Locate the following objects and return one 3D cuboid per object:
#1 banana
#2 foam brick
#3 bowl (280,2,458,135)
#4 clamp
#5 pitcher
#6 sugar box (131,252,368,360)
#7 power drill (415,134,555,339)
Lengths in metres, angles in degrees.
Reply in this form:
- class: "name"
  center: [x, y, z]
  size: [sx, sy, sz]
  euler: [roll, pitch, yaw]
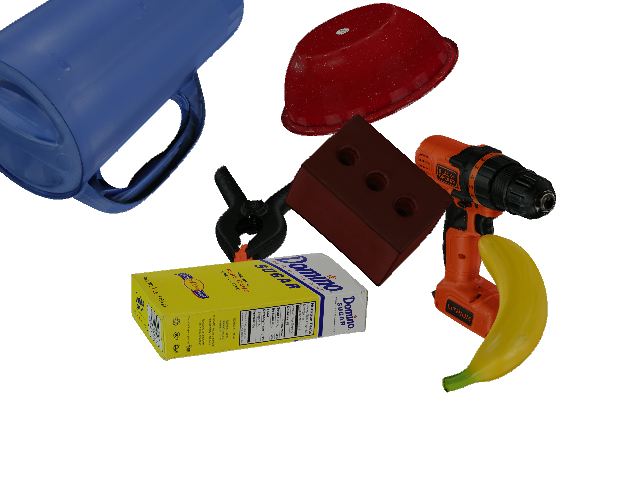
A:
- class: "banana"
  center: [0.147, 0.050, 0.851]
  size: [0.070, 0.037, 0.197]
  euler: [5, 34, 16]
- class: "foam brick"
  center: [0.027, -0.023, 0.620]
  size: [0.053, 0.078, 0.051]
  euler: [-44, -10, -25]
- class: "bowl"
  center: [0.031, -0.153, 0.894]
  size: [0.162, 0.055, 0.162]
  euler: [-21, 27, 11]
- class: "clamp"
  center: [-0.064, -0.030, 1.206]
  size: [0.120, 0.039, 0.171]
  euler: [-7, 42, 4]
- class: "pitcher"
  center: [-0.163, -0.145, 0.870]
  size: [0.145, 0.149, 0.242]
  euler: [20, 49, 27]
- class: "sugar box"
  center: [-0.059, 0.051, 0.881]
  size: [0.176, 0.048, 0.093]
  euler: [-9, 24, -23]
- class: "power drill"
  center: [0.163, 0.000, 1.046]
  size: [0.057, 0.188, 0.185]
  euler: [-16, 26, -24]
